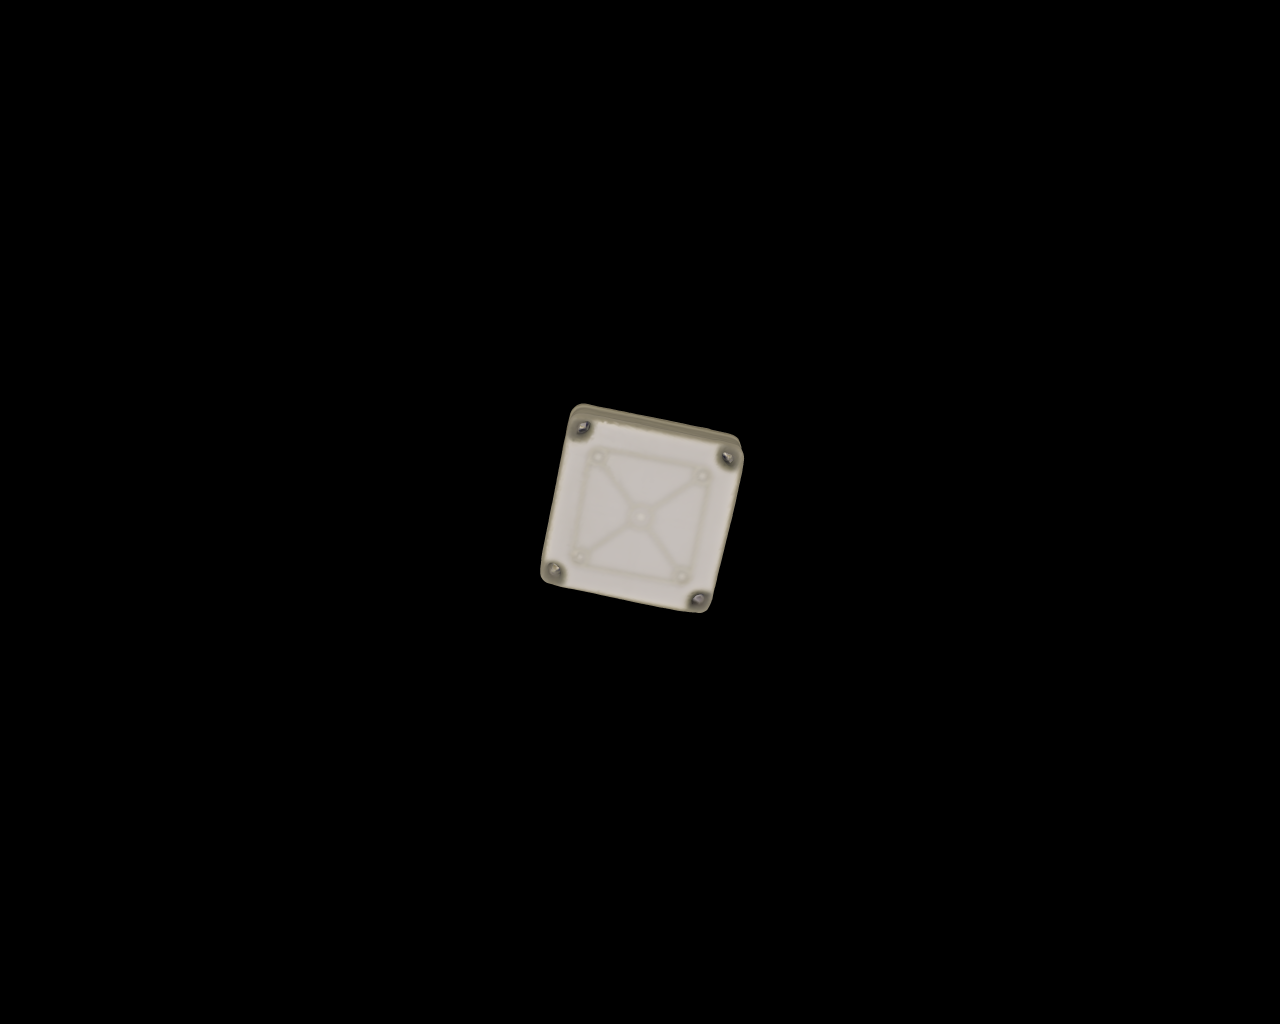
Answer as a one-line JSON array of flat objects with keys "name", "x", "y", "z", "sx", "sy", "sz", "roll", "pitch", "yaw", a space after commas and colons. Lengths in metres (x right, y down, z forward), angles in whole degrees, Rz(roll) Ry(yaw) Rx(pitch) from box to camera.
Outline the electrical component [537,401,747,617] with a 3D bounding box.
[{"name": "electrical component", "x": 0.001, "y": -0.003, "z": 0.650, "sx": 0.109, "sy": 0.108, "sz": 0.056, "roll": 11, "pitch": 11, "yaw": -2}]
